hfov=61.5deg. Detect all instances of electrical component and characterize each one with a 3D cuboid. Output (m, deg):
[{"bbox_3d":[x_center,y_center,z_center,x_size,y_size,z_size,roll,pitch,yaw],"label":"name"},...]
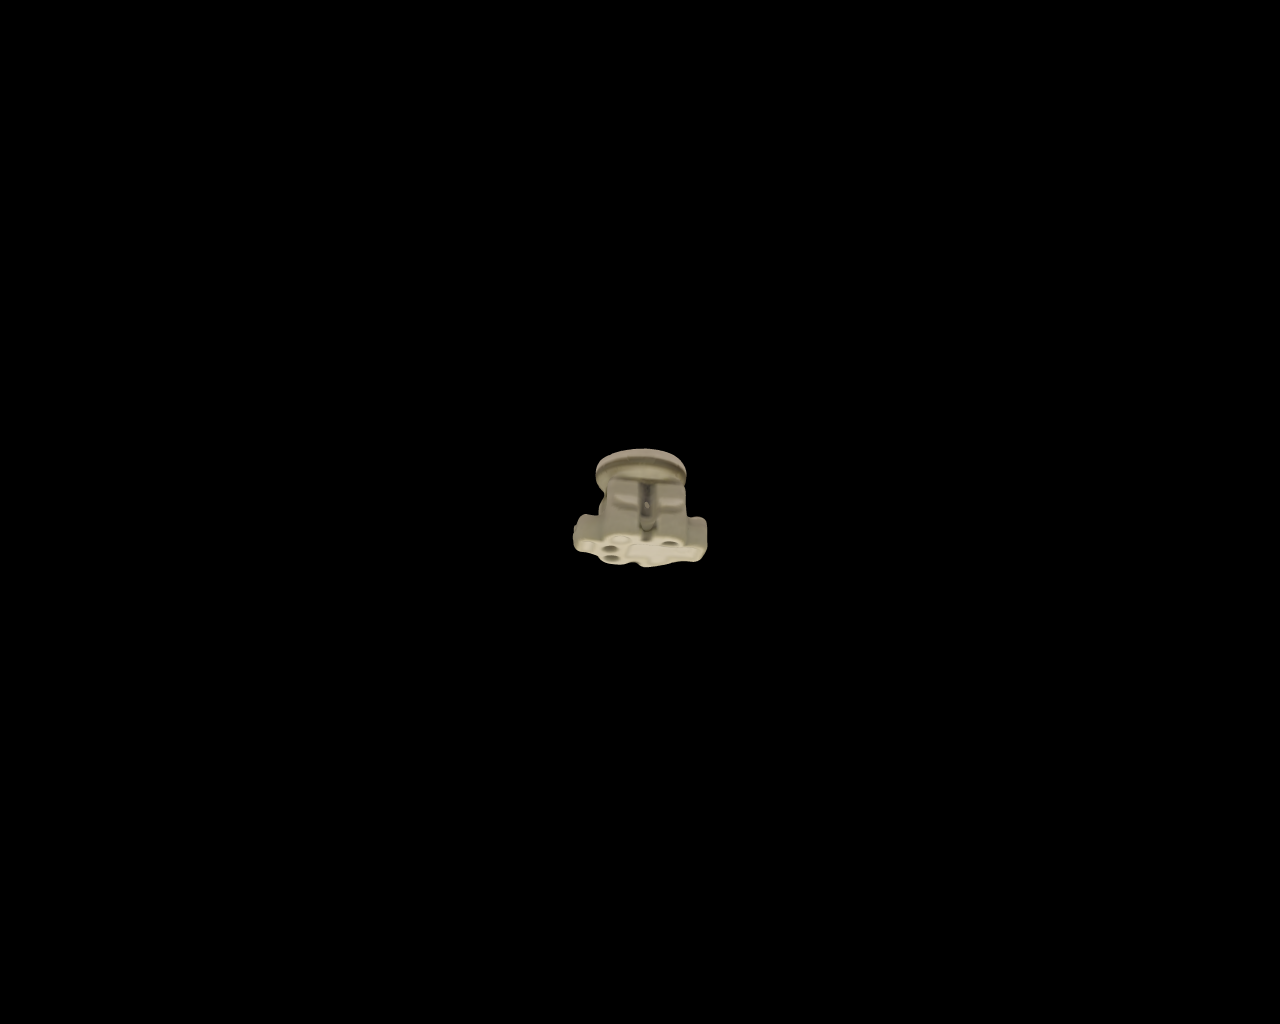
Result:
[{"bbox_3d":[0.001,-0.003,0.650,0.078,0.057,0.058,4,-24,-9],"label":"electrical component"}]
